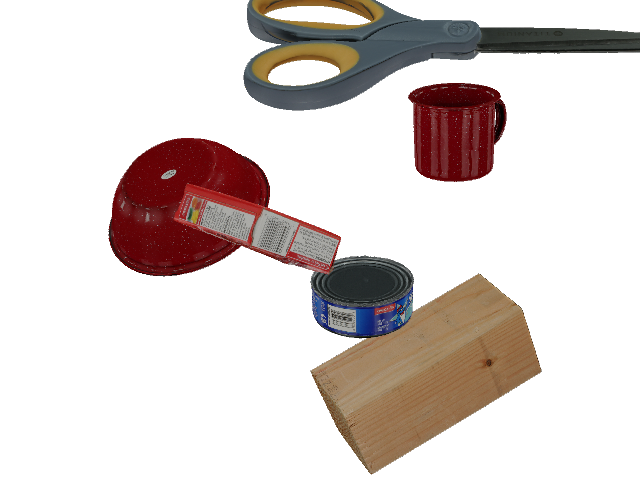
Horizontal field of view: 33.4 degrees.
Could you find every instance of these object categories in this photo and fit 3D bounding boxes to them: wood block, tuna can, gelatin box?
[{"bbox_3d":[0.108,0.134,1.089,0.206,0.091,0.090,-29,31,-10],"label":"wood block"},{"bbox_3d":[0.035,0.047,0.893,0.086,0.034,0.086,-2,26,1],"label":"tuna can"},{"bbox_3d":[-0.041,-0.007,0.711,0.073,0.030,0.089,19,-1,38],"label":"gelatin box"}]

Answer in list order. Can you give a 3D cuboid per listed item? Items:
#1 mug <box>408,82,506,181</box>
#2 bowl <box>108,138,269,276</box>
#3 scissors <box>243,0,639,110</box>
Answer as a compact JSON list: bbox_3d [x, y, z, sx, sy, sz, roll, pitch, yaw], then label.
[{"bbox_3d":[0.147,-0.114,1.105,0.117,0.081,0.093,-20,29,-34],"label":"mug"},{"bbox_3d":[-0.131,-0.044,0.991,0.162,0.162,0.055,0,-41,21],"label":"bowl"},{"bbox_3d":[0.052,-0.084,0.497,0.202,0.016,0.096,14,49,19],"label":"scissors"}]
